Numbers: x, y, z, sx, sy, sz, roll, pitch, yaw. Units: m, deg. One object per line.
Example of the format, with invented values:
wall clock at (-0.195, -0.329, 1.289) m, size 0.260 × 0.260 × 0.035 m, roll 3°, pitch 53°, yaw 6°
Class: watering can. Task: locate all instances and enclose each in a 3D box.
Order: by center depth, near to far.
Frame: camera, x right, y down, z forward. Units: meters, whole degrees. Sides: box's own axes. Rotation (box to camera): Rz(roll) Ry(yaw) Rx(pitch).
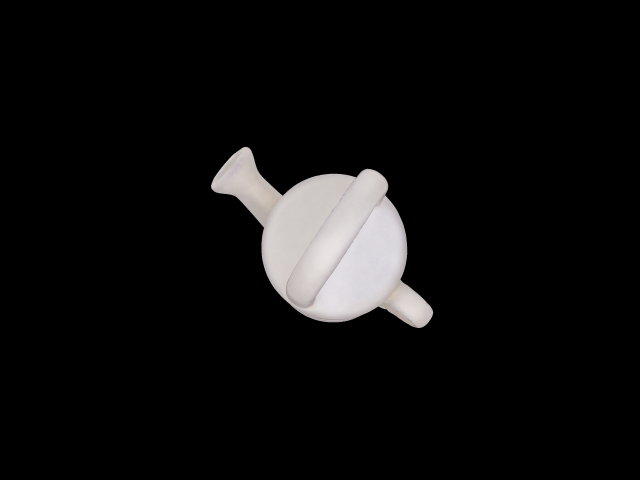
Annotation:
watering can at (0.002, 0.003, 0.400) m, size 0.173 × 0.194 × 0.101 m, roll 15°, pitch 81°, yaw 3°
